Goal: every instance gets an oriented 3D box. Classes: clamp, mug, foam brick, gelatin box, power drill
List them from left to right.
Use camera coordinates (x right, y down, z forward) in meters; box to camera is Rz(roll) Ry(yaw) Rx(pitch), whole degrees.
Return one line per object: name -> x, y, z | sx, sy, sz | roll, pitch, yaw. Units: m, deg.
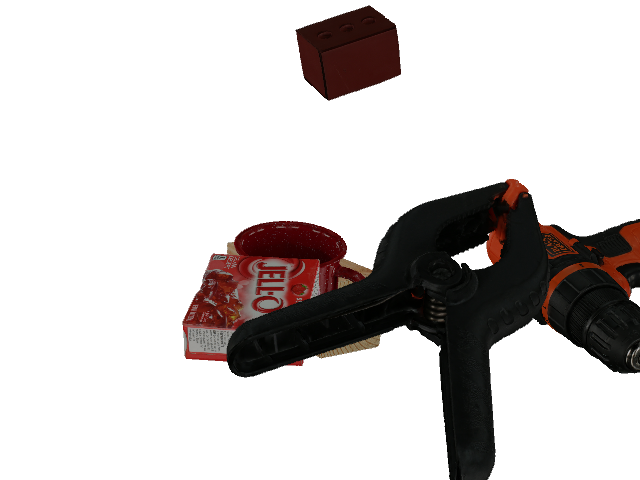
gelatin box -> -0.041, 0.041, 0.671 | 0.073, 0.030, 0.089 | 3, 29, 7
mug -> -0.015, 0.041, 0.887 | 0.117, 0.081, 0.093 | 11, 26, 16
foam brick -> 0.026, -0.169, 0.958 | 0.078, 0.051, 0.053 | -22, 39, -16
clamp -> 0.057, 0.034, 0.466 | 0.120, 0.039, 0.171 | 37, 55, 23
power drill -> 0.232, 0.021, 0.738 | 0.187, 0.057, 0.184 | -9, 28, -16

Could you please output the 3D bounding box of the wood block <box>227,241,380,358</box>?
wood block -> -0.023, 0.063, 1.286 | 0.090, 0.090, 0.206 | -7, 17, -35
